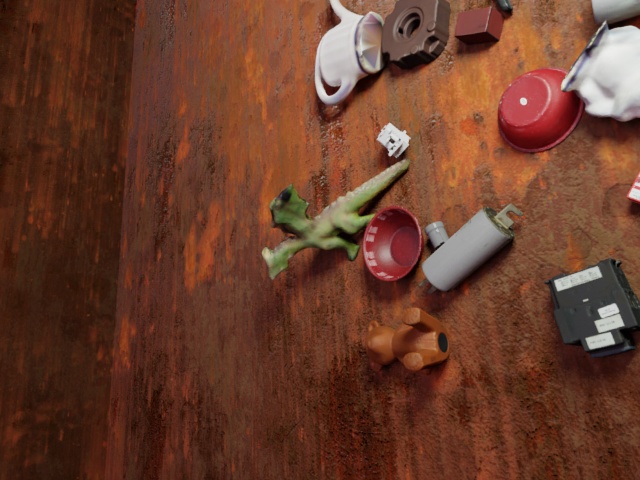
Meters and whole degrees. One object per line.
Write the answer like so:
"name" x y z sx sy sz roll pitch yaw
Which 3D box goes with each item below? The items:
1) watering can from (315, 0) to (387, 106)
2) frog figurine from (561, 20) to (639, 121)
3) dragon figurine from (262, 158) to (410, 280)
"watering can" 0.071 -0.514 1.305 0.224 0.103 0.350 -2 79 48
"frog figurine" 0.479 -0.251 0.806 0.160 0.123 0.136 33 103 10
"dragon figurine" 0.004 -0.059 1.168 0.403 0.242 0.125 -55 42 27
